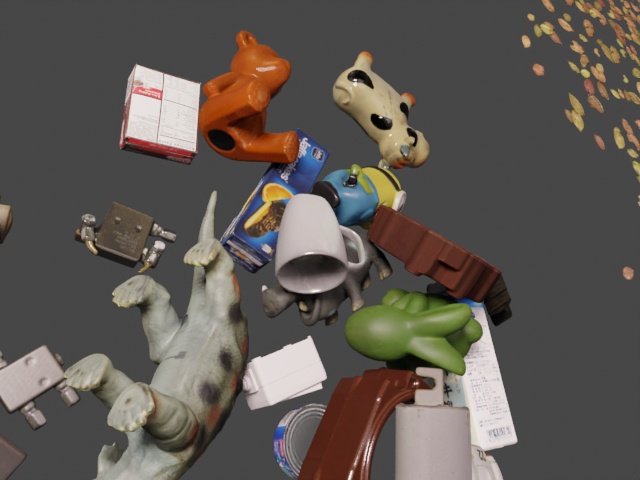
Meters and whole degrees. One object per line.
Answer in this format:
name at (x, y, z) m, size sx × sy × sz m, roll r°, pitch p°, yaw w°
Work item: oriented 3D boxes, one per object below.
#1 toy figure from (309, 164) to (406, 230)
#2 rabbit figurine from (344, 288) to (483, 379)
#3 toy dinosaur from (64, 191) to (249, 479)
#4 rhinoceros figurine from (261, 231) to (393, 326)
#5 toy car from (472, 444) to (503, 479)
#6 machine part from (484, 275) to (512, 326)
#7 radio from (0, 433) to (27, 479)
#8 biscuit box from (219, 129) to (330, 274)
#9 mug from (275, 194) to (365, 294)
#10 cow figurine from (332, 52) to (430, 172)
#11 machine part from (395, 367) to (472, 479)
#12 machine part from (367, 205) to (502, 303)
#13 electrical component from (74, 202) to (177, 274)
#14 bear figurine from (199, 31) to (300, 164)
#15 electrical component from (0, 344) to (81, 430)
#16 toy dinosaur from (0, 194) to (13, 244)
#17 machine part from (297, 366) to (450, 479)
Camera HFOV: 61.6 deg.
toy figure at (0.054, -0.064, 0.753) m, size 0.180 × 0.082 × 0.089 m, roll -5°, pitch 78°, yaw -49°
rabbit figurine at (0.113, 0.124, 0.666) m, size 0.170 × 0.159 × 0.121 m, roll 7°, pitch 86°, yaw -43°
toy dinosaur at (-0.135, 0.136, 0.552) m, size 0.405 × 0.131 × 0.191 m, roll -67°, pitch 148°, yaw -44°
rhinoceros figurine at (0.009, 0.049, 0.702) m, size 0.190 × 0.073 × 0.112 m, roll -32°, pitch 89°, yaw -37°
toy car at (0.162, 0.325, 0.575) m, size 0.073 × 0.056 × 0.201 m, roll 27°, pitch 63°, yaw -36°
machine part at (0.269, 0.089, 0.824) m, size 0.138 × 0.039 × 0.084 m, roll 28°, pitch 50°, yaw -69°
radio at (-0.329, 0.234, 0.384) m, size 0.073 × 0.131 × 0.229 m, roll 44°, pitch 55°, yaw -7°
biscuit box at (-0.057, -0.056, 0.716) m, size 0.063 × 0.059 × 0.203 m, roll 35°, pitch 56°, yaw -13°
mug at (-0.001, -0.002, 0.636) m, size 0.109 × 0.080 × 0.107 m, roll 1°, pitch 53°, yaw -13°
cow figurine at (0.100, -0.190, 0.855) m, size 0.195 × 0.085 × 0.127 m, roll 43°, pitch 48°, yaw -11°
machine part at (0.113, 0.252, 0.534) m, size 0.079 × 0.079 × 0.243 m, roll 13°, pitch 70°, yaw -26°
machine part at (0.146, 0.019, 0.702) m, size 0.179 × 0.179 × 0.056 m, roll 28°, pitch 97°, yaw -18°
electrical component at (-0.219, -0.002, 0.606) m, size 0.102 × 0.045 × 0.078 m, roll 29°, pitch 59°, yaw -17°
bear figurine at (-0.078, -0.197, 0.721) m, size 0.120 × 0.132 × 0.196 m, roll 57°, pitch 44°, yaw -39°
electrical component at (-0.282, 0.133, 0.523) m, size 0.063 × 0.021 × 0.094 m, roll -35°, pitch 88°, yaw -37°
toy dinosaur at (-0.396, -0.034, 0.481) m, size 0.198 × 0.105 × 0.471 m, roll 18°, pitch 57°, yaw -20°
machine part at (0.085, 0.267, 0.617) m, size 0.201 × 0.087 × 0.201 m, roll 46°, pitch 53°, yaw -24°
